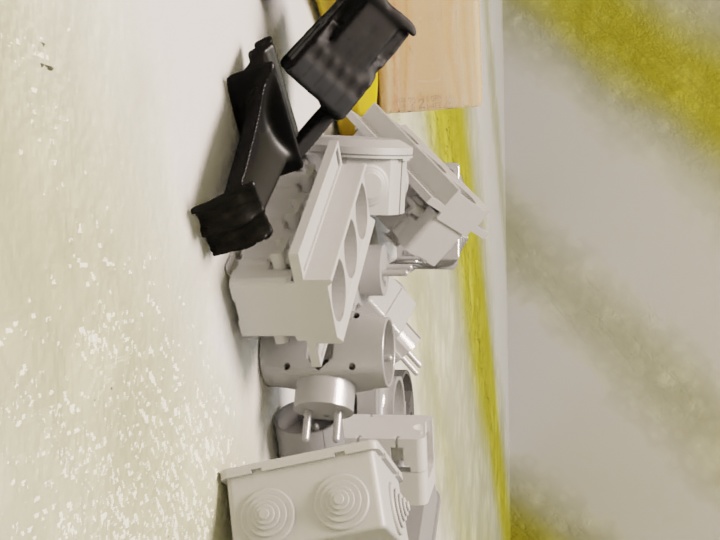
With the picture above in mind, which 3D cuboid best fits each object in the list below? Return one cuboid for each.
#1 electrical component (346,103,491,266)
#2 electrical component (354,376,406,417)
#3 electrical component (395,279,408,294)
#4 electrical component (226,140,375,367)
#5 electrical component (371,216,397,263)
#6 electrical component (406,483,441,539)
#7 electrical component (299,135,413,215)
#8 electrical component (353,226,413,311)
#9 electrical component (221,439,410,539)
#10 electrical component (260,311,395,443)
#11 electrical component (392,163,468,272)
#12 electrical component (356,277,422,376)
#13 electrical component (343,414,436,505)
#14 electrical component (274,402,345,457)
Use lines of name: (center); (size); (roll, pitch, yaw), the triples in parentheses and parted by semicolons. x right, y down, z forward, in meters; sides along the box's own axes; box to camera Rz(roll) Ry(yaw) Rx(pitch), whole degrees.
electrical component: (0.034, -0.063, 0.816); (0.079, 0.063, 0.121); (27, 19, -48)
electrical component: (0.002, 0.106, 0.820); (0.089, 0.056, 0.050); (21, 69, -77)
electrical component: (0.019, 0.038, 0.937); (0.062, 0.048, 0.048); (83, 12, -59)
electrical component: (-0.033, -0.012, 0.638); (0.121, 0.063, 0.078); (-75, 160, -52)
electrical component: (0.002, -0.032, 0.866); (0.043, 0.043, 0.062); (46, 25, -73)
electrical component: (0.017, 0.201, 0.831); (0.113, 0.078, 0.057); (-74, 157, -54)
electrical component: (-0.004, -0.066, 0.745); (0.080, 0.080, 0.051); (-35, 128, -76)
electrical component: (0.000, 0.000, 0.770); (0.138, 0.074, 0.052); (-47, 135, -73)
electrical component: (-0.022, 0.136, 0.603); (0.099, 0.100, 0.048); (63, 16, -64)
electrical component: (-0.021, 0.067, 0.659); (0.043, 0.077, 0.079); (65, 26, -63)
electrical component: (0.042, -0.047, 0.918); (0.048, 0.100, 0.099); (101, -10, -84)
electrical component: (0.023, 0.052, 0.855); (0.075, 0.047, 0.083); (48, 18, -3)
electrical component: (0.005, 0.135, 0.746); (0.050, 0.089, 0.055); (-45, 133, -74)
electrical component: (-0.029, 0.129, 0.697); (0.043, 0.043, 0.081); (-67, 154, -63)
